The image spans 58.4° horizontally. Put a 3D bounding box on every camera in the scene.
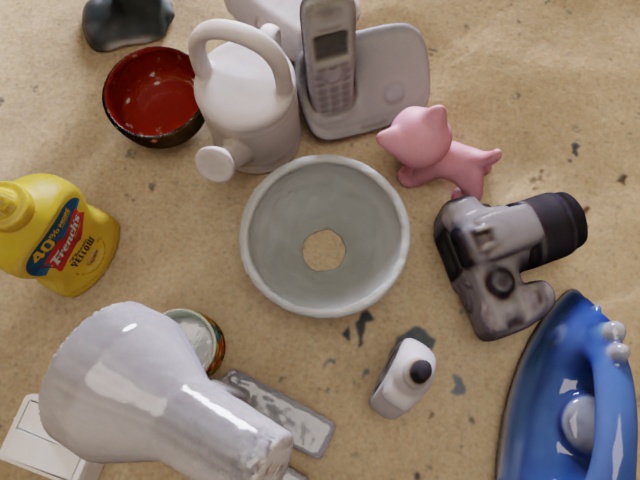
[{"bbox_3d":[0.200,0.012,0.567,0.137,0.101,0.143,-19,75,-5],"label":"camera"}]

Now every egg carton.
[{"bbox_3d":[-0.034,-0.271,0.664,0.150,0.069,0.107,37,78,10],"label":"egg carton"}]

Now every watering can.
[{"bbox_3d":[-0.072,-0.139,0.562,0.101,0.194,0.173,-5,74,-1],"label":"watering can"}]

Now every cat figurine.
[{"bbox_3d":[0.123,-0.094,0.589,0.127,0.118,0.067,17,75,5],"label":"cat figurine"}]

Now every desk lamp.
[{"bbox_3d":[-0.092,0.148,0.473,0.203,0.213,0.118,25,76,7],"label":"desk lamp"}]

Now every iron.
[{"bbox_3d":[0.237,0.156,0.506,0.118,0.141,0.258,10,75,3],"label":"iron"}]

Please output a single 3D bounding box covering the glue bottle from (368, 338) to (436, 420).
[{"bbox_3d":[0.077,0.120,0.501,0.037,0.173,0.078,30,77,9],"label":"glue bottle"}]

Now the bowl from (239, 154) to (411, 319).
[{"bbox_3d":[0.005,0.002,0.585,0.167,0.075,0.167,0,74,0],"label":"bowl"}]

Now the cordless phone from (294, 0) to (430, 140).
[{"bbox_3d":[0.045,-0.187,0.580,0.147,0.185,0.094,-19,75,-5],"label":"cordless phone"}]

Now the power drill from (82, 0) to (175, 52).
[{"bbox_3d":[-0.242,-0.293,0.599,0.229,0.208,0.075,-15,75,-4],"label":"power drill"}]
